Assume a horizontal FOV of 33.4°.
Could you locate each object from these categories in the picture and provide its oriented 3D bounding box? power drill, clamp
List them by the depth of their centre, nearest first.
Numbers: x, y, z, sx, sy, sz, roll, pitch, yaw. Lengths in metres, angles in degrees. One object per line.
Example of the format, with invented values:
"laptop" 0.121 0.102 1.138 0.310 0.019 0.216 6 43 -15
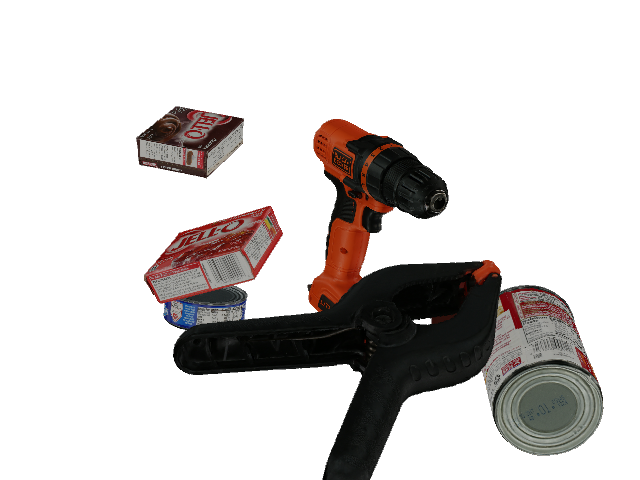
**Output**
"clamp" 0.030 0.057 0.504 0.171 0.039 0.120 -20 47 -25
"power drill" 0.048 -0.003 0.980 0.057 0.188 0.185 -6 25 -28

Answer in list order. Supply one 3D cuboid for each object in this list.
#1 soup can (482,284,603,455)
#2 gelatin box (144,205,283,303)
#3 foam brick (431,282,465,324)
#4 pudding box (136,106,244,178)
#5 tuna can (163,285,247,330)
"soup can" 0.138 0.081 0.681 0.068 0.068 0.102 0 24 2
"gelatin box" -0.082 0.010 0.820 0.089 0.030 0.073 -15 22 24
"foam brick" 0.150 0.083 1.111 0.053 0.078 0.051 11 16 40
"pudding box" -0.151 -0.117 1.249 0.090 0.039 0.113 11 31 15
"tuna can" -0.120 0.068 1.114 0.086 0.034 0.086 7 12 -2
